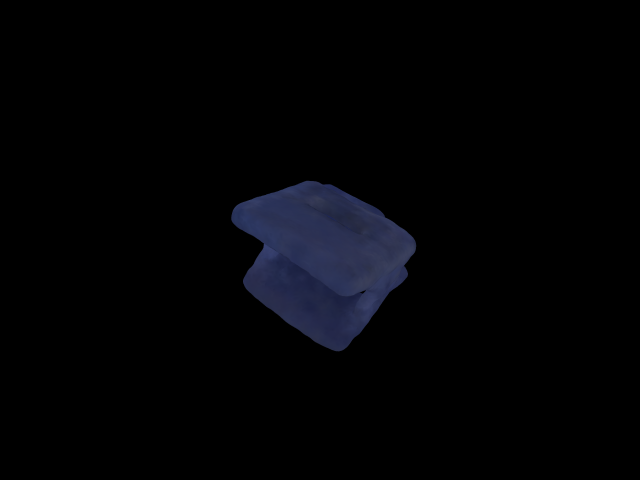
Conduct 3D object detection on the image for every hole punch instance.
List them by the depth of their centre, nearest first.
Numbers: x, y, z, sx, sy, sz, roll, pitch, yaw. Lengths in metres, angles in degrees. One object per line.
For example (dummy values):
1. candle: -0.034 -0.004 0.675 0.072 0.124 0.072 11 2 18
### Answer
1. hole punch: 0.004 0.001 0.400 0.108 0.091 0.101 32 58 23
